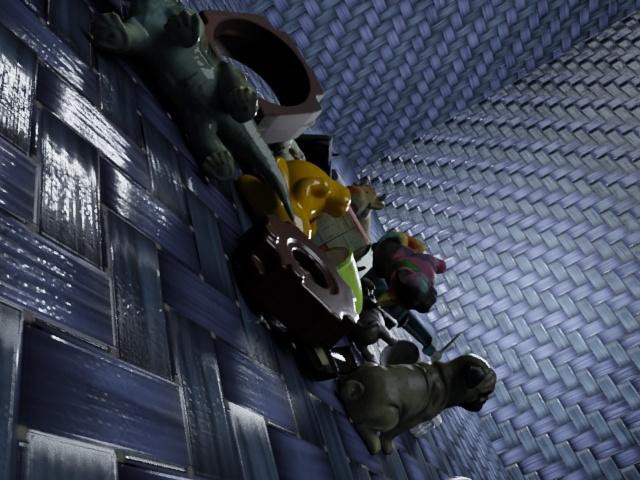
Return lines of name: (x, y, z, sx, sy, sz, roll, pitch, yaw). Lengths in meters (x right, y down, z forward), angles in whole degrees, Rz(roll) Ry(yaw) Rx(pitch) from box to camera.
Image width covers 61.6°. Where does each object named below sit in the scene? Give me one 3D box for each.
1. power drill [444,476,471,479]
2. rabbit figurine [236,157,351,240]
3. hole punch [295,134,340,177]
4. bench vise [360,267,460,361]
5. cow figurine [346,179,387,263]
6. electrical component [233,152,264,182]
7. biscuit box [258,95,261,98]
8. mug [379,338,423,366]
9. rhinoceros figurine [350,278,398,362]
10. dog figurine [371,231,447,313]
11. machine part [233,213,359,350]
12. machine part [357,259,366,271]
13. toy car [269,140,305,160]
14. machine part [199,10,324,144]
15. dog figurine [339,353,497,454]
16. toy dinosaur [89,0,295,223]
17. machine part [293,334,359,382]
power drill: (0.272, 0.497, 0.899, 0.231, 0.086, 0.207, 47, 20, -48)
rabbit figurine: (-0.039, -0.048, 0.788, 0.162, 0.122, 0.173, 52, 31, -29)
hole punch: (-0.028, -0.159, 1.121, 0.115, 0.142, 0.092, 81, 7, -80)
bench vise: (0.178, 0.166, 1.181, 0.241, 0.129, 0.223, 44, 16, 6)
cow figurine: (0.070, -0.034, 1.073, 0.086, 0.127, 0.194, 40, -23, 29)
electrical component: (-0.106, -0.106, 0.860, 0.093, 0.021, 0.063, 51, 15, -48)
biscuit box: (-0.129, -0.232, 0.989, 0.063, 0.059, 0.202, 63, 11, 16)
mug: (0.167, 0.257, 1.073, 0.110, 0.081, 0.107, -110, 178, -59)
rhinoceros figurine: (0.084, 0.141, 1.001, 0.112, 0.073, 0.190, 47, 15, -13)
dog figurine: (0.153, 0.063, 1.039, 0.192, 0.108, 0.219, 40, 20, 20)
machine part: (-0.025, 0.045, 0.645, 0.179, 0.056, 0.179, 45, 13, -14)
machine part: (0.031, -0.035, 1.193, 0.243, 0.079, 0.079, 60, 10, -6)
toy car: (-0.058, -0.133, 0.973, 0.073, 0.056, 0.202, 59, 13, -31)
machine part: (-0.107, -0.250, 0.838, 0.201, 0.087, 0.201, -21, 75, -46)
dog figurine: (0.137, 0.197, 0.738, 0.172, 0.191, 0.121, 41, 22, -59)
toy dinosaur: (-0.152, -0.205, 0.665, 0.192, 0.131, 0.404, -104, 168, -56)
machine part: (0.006, 0.144, 0.679, 0.084, 0.039, 0.138, 56, 9, 27)
